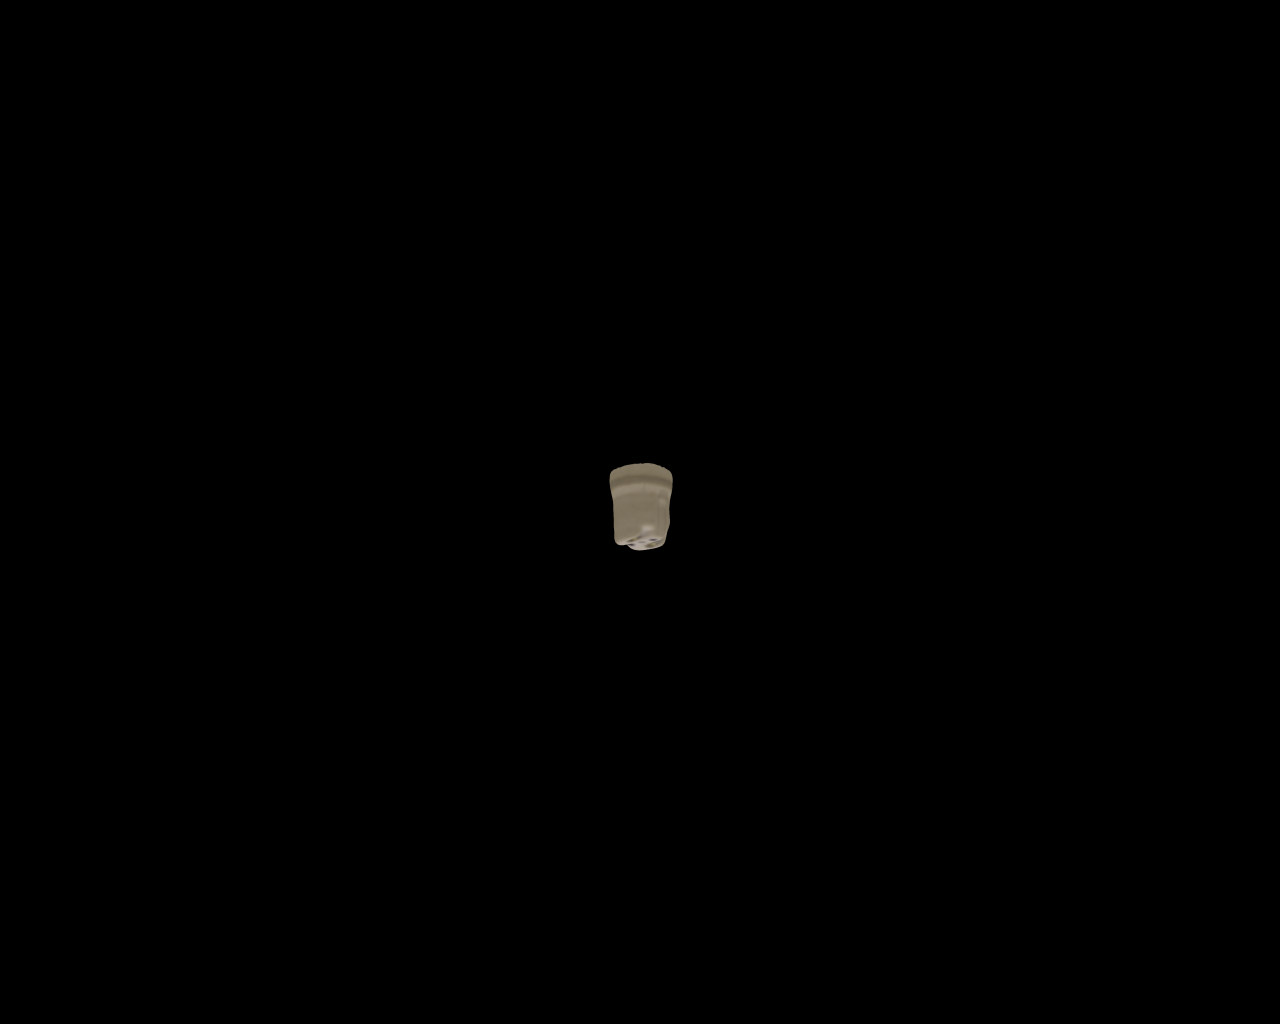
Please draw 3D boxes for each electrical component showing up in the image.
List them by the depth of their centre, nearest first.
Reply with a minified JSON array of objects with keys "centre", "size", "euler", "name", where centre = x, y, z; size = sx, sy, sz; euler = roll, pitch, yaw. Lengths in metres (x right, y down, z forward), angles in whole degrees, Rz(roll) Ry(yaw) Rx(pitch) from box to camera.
[{"centre":[0.001,-0.003,0.650],"size":[0.040,0.046,0.040],"euler":[0,-16,0],"name":"electrical component"}]
